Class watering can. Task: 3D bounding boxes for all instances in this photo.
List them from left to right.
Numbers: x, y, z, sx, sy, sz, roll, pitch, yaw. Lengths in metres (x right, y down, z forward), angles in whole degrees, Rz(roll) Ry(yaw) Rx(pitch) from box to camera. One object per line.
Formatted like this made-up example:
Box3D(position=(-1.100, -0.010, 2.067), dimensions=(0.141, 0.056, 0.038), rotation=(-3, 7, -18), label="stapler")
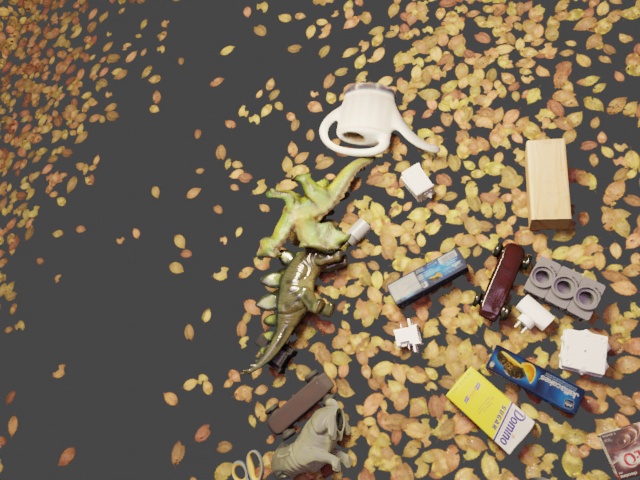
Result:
Box3D(position=(0.171, -0.334, 1.453), dimensions=(0.348, 0.102, 0.228), rotation=(6, 72, 17), label="watering can")

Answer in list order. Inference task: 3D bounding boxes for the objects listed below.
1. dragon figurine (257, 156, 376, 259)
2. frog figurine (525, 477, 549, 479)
Box3D(position=(0.004, -0.070, 1.388), dimensions=(0.410, 0.120, 0.247), rotation=(-25, 61, 0), label="dragon figurine")
Box3D(position=(0.466, 0.577, 1.056), dimensions=(0.158, 0.122, 0.138), rotation=(43, 79, -11), label="frog figurine")
